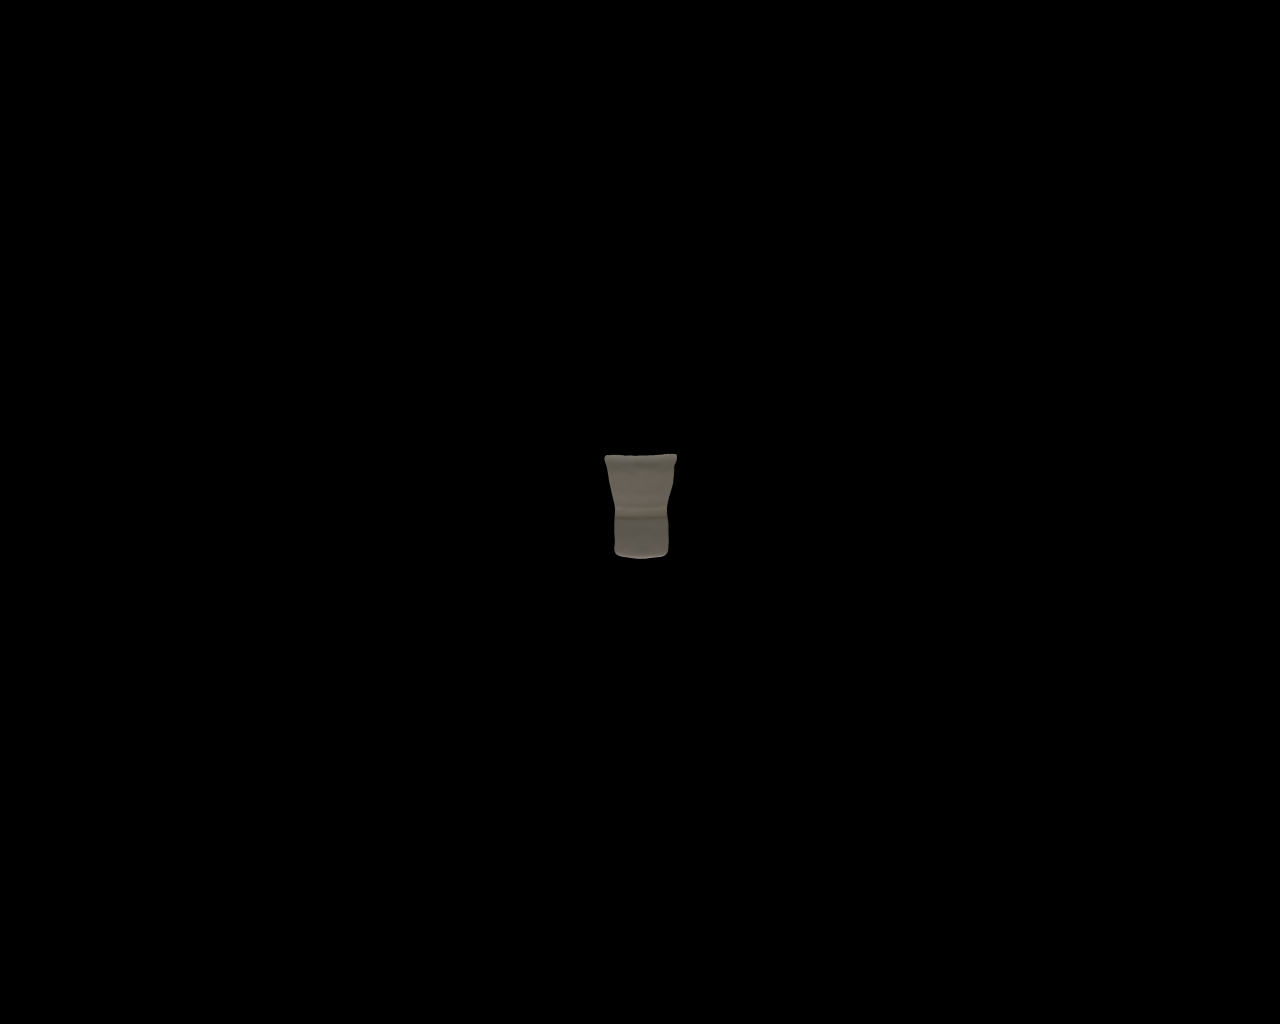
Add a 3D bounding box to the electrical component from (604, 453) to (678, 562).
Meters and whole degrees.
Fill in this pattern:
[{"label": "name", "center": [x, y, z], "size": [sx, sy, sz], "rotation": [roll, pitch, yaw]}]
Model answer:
[{"label": "electrical component", "center": [0.001, -0.003, 0.650], "size": [0.044, 0.065, 0.044], "rotation": [0, 4, 0]}]
